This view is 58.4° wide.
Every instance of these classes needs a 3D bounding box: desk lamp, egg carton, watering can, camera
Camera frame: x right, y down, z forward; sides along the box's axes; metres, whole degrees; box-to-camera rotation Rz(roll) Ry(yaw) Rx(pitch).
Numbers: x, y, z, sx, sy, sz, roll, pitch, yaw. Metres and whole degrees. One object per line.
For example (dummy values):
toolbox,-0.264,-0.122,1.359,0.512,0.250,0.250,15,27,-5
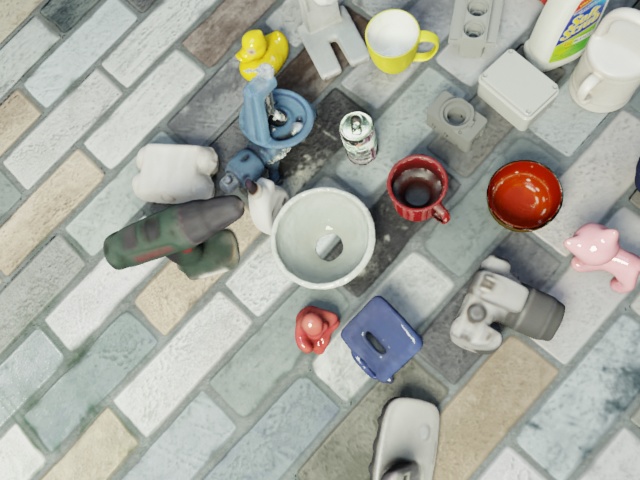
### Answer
desk lamp,-0.003,-0.417,0.958,0.118,0.214,0.203,-26,73,2
egg carton,-0.251,-0.114,0.997,0.150,0.069,0.107,3,77,10
watering can,0.453,-0.286,0.861,0.100,0.194,0.173,21,80,14
camera,0.278,0.108,0.840,0.136,0.101,0.143,24,81,14

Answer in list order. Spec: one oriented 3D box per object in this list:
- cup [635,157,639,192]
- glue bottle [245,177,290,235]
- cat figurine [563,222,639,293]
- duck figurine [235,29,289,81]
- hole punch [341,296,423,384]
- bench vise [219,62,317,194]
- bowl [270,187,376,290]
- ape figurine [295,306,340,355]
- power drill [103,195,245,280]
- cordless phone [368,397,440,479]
cup,0.509,-0.087,0.854,0.091,0.095,0.118,17,79,13
glue bottle,-0.089,-0.063,0.904,0.037,0.173,0.078,18,80,13
cat figurine,0.418,0.018,0.831,0.127,0.118,0.067,26,82,15
duck figurine,-0.107,-0.343,1.022,0.104,0.086,0.077,-42,73,-3
hole punch,0.093,0.153,0.864,0.101,0.091,0.108,-42,73,-3
bench vise,-0.085,-0.168,0.905,0.121,0.220,0.207,16,79,13
bowl,0.008,0.003,0.923,0.167,0.075,0.167,-2,76,9
ape figurine,-0.009,0.134,0.884,0.078,0.092,0.076,-26,73,2
power drill,-0.200,0.000,0.888,0.229,0.208,0.075,-17,74,5
cordless phone,0.114,0.290,0.777,0.094,0.185,0.148,6,77,11
